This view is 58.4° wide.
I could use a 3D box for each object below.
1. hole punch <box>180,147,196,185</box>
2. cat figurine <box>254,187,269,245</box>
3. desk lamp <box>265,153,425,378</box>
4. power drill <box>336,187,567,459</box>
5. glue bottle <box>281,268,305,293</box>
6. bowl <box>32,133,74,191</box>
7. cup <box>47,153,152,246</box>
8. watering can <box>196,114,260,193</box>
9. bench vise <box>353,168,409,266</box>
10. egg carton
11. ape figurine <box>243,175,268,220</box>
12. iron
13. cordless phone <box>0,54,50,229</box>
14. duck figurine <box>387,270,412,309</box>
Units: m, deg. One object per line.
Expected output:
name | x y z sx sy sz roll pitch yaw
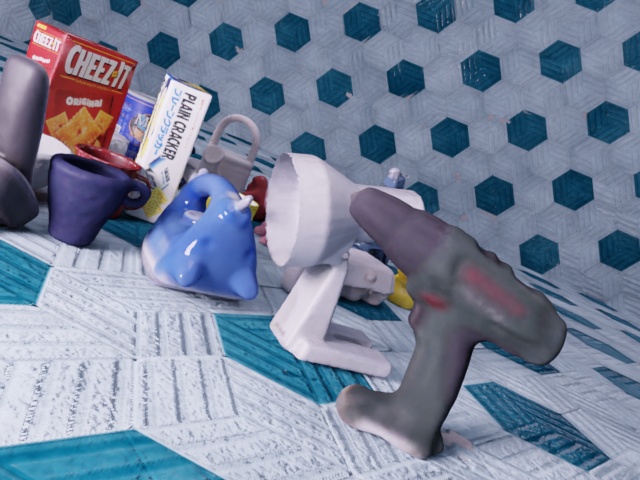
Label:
hole punch | -0.320 -0.168 1.185 0.101 0.091 0.108 23 11 -5
cat figurine | -0.073 -0.053 1.083 0.067 0.118 0.127 19 12 -24
desk lamp | 0.017 0.025 0.647 0.204 0.213 0.117 18 12 -26
power drill | 0.098 0.086 0.539 0.229 0.208 0.076 24 11 3
glue bottle | 0.008 0.003 0.839 0.078 0.173 0.037 15 14 -37
bowl | -0.411 -0.105 0.737 0.167 0.075 0.167 23 11 -4
cup | -0.267 -0.040 0.674 0.118 0.095 0.091 15 13 -37
watering can | -0.180 -0.149 1.116 0.101 0.194 0.172 21 11 -15
bench vise | 0.121 -0.046 1.189 0.121 0.220 0.207 24 11 4
egg carton | 0.050 0.056 0.951 0.151 0.069 0.107 16 13 -36
ape figurine | -0.137 -0.094 1.215 0.075 0.092 0.078 32 14 37
iron | -0.150 -0.025 0.723 0.119 0.141 0.257 16 13 -33
cordless phone | -0.358 -0.117 0.610 0.147 0.185 0.094 25 11 9
duck figurine | 0.161 0.072 1.063 0.077 0.086 0.104 23 11 -2
